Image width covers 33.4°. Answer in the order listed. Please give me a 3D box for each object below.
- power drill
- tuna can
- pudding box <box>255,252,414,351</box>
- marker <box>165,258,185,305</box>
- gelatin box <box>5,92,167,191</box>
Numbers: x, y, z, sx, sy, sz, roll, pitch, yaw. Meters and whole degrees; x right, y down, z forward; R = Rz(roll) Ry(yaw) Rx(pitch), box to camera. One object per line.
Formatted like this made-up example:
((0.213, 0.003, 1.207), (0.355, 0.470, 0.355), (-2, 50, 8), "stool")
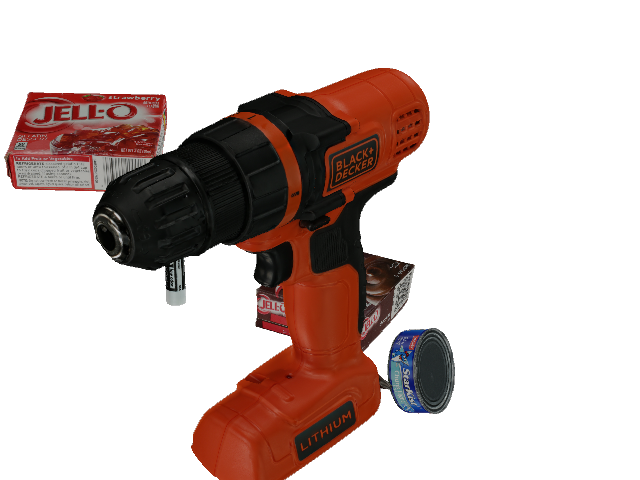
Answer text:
((-0.022, 0.024, 0.496), (0.057, 0.188, 0.184), (29, 40, 34), "power drill")
((0.102, 0.132, 1.076), (0.034, 0.086, 0.086), (-5, -3, 33), "tuna can")
((0.013, 0.043, 0.849), (0.090, 0.039, 0.113), (15, 24, 22), "pudding box")
((-0.138, 0.003, 1.005), (0.020, 0.121, 0.020), (1, 22, 0), "marker")
((-0.142, -0.062, 0.658), (0.089, 0.030, 0.073), (1, 37, -3), "gelatin box")
